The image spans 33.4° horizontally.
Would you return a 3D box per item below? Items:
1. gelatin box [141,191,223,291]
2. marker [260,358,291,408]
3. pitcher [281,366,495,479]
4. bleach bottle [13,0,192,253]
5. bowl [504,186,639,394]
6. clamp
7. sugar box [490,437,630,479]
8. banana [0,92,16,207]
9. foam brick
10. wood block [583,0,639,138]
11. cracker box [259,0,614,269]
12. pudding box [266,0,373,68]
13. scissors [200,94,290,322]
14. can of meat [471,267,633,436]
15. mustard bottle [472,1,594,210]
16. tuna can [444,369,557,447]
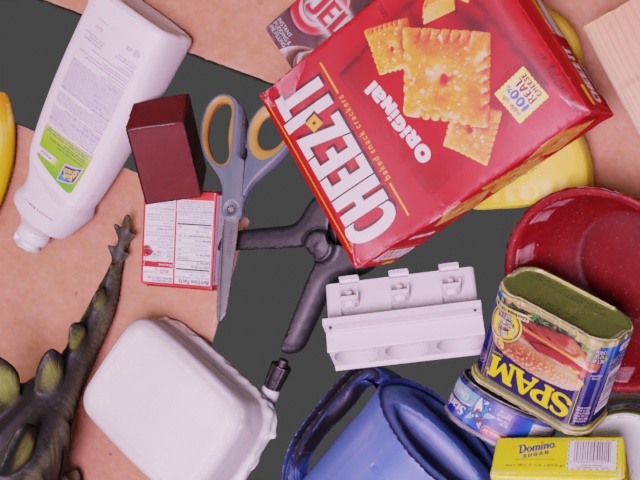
[{"bbox_3d":[-0.121,-0.001,0.959,0.073,0.030,0.089,4,93,21],"label":"gelatin box"},{"bbox_3d":[-0.055,0.159,0.944,0.020,0.020,0.121,27,102,19],"label":"marker"},{"bbox_3d":[0.023,0.229,0.866,0.145,0.149,0.243,39,110,-6],"label":"pitcher"},{"bbox_3d":[-0.219,-0.102,0.978,0.103,0.068,0.251,38,107,17],"label":"bleach bottle"},{"bbox_3d":[0.219,0.029,0.789,0.162,0.055,0.162,20,123,35],"label":"bowl"},{"bbox_3d":[-0.006,0.001,0.908,0.171,0.039,0.120,-45,82,14],"label":"clamp"},{"bbox_3d":[0.189,0.223,0.791,0.093,0.048,0.176,-4,125,22],"label":"sugar box"},{"bbox_3d":[-0.339,-0.047,1.042,0.070,0.037,0.198,37,105,16],"label":"banana"},{"bbox_3d":[-0.133,-0.078,0.925,0.051,0.053,0.078,-7,123,5],"label":"foam brick"},{"bbox_3d":[0.280,-0.079,0.760,0.091,0.090,0.206,-28,82,22],"label":"wood block"},{"bbox_3d":[0.079,-0.101,0.794,0.214,0.072,0.164,-35,76,27],"label":"cracker box"},{"bbox_3d":[0.022,-0.161,0.889,0.090,0.039,0.113,-38,78,19],"label":"pudding box"},{"bbox_3d":[-0.057,-0.036,0.913,0.096,0.016,0.202,-14,72,13],"label":"scissors"},{"bbox_3d":[0.170,0.079,0.779,0.102,0.057,0.084,30,126,30],"label":"can of meat"},{"bbox_3d":[0.156,-0.121,0.826,0.096,0.058,0.191,-4,90,27],"label":"mustard bottle"},{"bbox_3d":[0.142,0.133,0.827,0.086,0.086,0.034,26,100,19],"label":"tuna can"}]
